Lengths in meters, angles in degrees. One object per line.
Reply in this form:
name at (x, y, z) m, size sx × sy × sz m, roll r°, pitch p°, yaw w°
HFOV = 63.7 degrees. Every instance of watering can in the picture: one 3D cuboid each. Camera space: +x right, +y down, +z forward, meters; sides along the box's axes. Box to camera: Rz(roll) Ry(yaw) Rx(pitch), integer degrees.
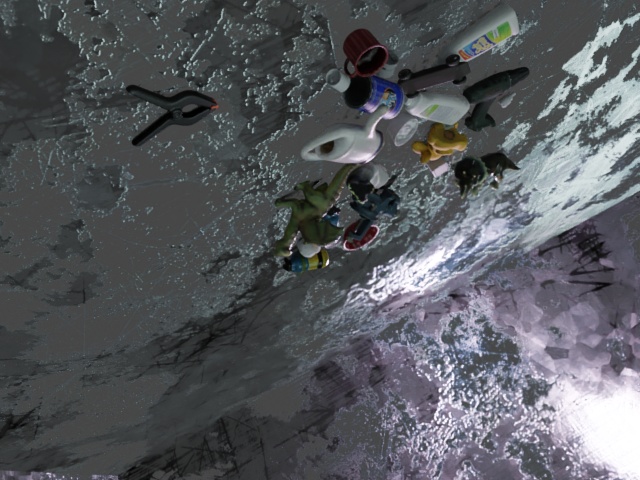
watering can at (0.103, -0.288, 1.460) m, size 0.344 × 0.105 × 0.225 m, roll -18°, pitch 170°, yaw 41°

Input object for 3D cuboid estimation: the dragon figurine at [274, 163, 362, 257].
dragon figurine at (0.005, -0.082, 1.638) m, size 0.408 × 0.248 × 0.120 m, roll -33°, pitch 146°, yaw 10°

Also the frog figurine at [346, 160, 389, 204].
frog figurine at (0.165, -0.216, 1.745) m, size 0.163 × 0.123 × 0.134 m, roll -55°, pitch 158°, yaw -36°
